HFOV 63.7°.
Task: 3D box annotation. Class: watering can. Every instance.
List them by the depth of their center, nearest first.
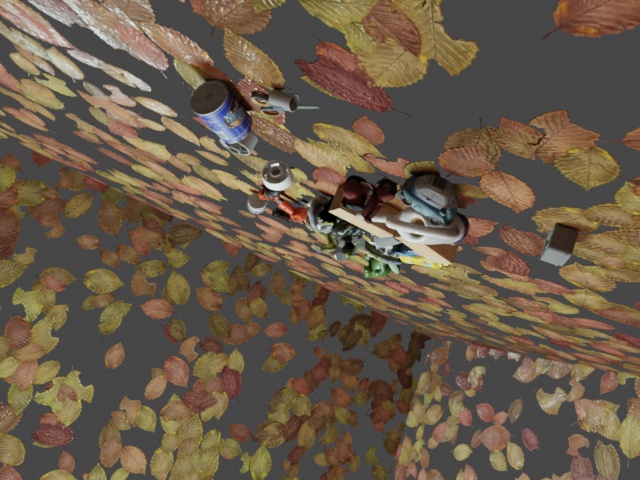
[{"bbox_3d":[0.277,-0.049,1.489,0.224,0.103,0.350,2,10,-32],"label":"watering can"}]

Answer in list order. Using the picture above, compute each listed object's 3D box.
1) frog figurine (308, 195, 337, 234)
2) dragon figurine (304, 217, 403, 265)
[{"bbox_3d":[0.006,-0.092,1.838,0.123,0.136,0.159,-33,12,-14],"label":"frog figurine"},{"bbox_3d":[0.118,-0.004,1.985,0.410,0.120,0.246,20,19,3],"label":"dragon figurine"}]
